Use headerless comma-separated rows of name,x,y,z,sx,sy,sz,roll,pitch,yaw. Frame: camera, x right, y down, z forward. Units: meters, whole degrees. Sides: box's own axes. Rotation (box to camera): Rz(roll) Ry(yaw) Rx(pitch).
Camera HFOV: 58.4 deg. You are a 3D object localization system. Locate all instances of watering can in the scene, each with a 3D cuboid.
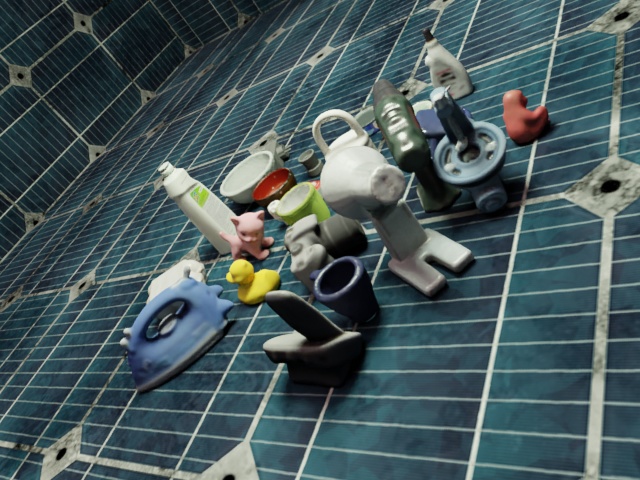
watering can,0.061,-0.173,1.145,0.101,0.194,0.172,-34,31,8

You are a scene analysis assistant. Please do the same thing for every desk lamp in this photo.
desk lamp,0.111,-0.046,0.903,0.118,0.214,0.202,-43,31,-7

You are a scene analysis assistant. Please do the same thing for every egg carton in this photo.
egg carton,-0.323,0.111,1.298,0.150,0.070,0.107,-34,31,8

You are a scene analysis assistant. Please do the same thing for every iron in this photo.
iron,-0.300,0.173,1.121,0.258,0.142,0.118,-43,31,-7

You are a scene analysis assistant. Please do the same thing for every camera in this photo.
camera,0.010,0.004,1.057,0.136,0.101,0.143,-31,32,13

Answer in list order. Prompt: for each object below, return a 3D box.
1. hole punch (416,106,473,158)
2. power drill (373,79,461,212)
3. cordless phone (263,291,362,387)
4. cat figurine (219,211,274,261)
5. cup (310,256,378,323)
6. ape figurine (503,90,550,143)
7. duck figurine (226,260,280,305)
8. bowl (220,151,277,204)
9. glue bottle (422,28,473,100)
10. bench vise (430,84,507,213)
hole punch,0.246,-0.221,1.114,0.101,0.091,0.108,-26,33,20
power drill,0.163,-0.161,1.007,0.075,0.209,0.229,-30,32,15
cordless phone,-0.037,0.131,0.855,0.147,0.185,0.094,-11,40,38
cat figurine,-0.162,-0.014,1.245,0.127,0.118,0.067,-16,37,33
cup,0.041,0.087,0.920,0.117,0.095,0.092,6,52,50
ape figurine,0.351,-0.223,1.005,0.076,0.092,0.077,-44,31,-10
duck figurine,-0.138,0.074,1.135,0.104,0.086,0.077,-18,37,31
bowl,-0.171,-0.149,1.475,0.167,0.075,0.167,-27,33,19
glue bottle,0.261,-0.377,1.225,0.078,0.173,0.037,-20,35,28
bench vise,0.221,-0.169,0.944,0.121,0.220,0.207,-36,31,5
